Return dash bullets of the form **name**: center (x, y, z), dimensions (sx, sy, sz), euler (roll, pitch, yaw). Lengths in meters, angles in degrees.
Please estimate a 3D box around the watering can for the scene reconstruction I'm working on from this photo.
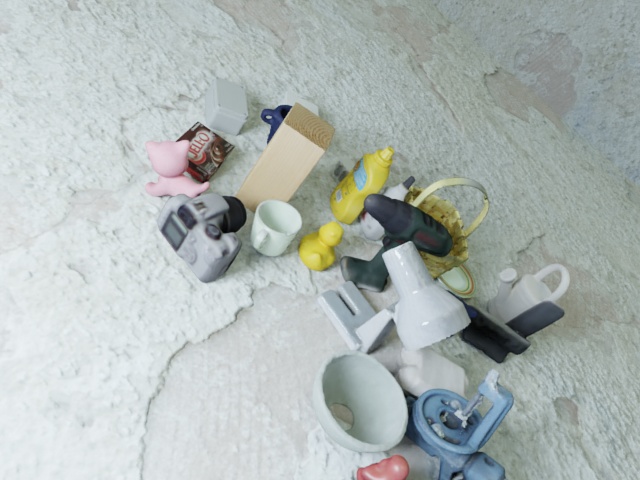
- **watering can**: center (0.471, 0.124, 1.281), dimensions (0.173, 0.193, 0.101), euler (12, 46, -31)

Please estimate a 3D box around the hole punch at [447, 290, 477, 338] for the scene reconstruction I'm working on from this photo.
- **hole punch**: center (0.246, 0.138, 1.164), dimensions (0.109, 0.091, 0.101), euler (2, 52, -38)

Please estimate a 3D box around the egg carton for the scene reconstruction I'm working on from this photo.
- **egg carton**: center (0.201, 0.257, 1.030), dimensions (0.150, 0.069, 0.107), euler (32, 39, -11)

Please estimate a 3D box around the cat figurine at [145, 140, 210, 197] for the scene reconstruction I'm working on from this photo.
- **cat figurine**: center (-0.244, -0.116, 0.980), dimensions (0.128, 0.117, 0.067), euler (40, 38, -1)

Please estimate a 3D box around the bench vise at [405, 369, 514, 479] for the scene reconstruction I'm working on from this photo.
- **bench vise**: center (0.247, 0.300, 0.906), dimensions (0.207, 0.219, 0.122), euler (38, 38, -3)

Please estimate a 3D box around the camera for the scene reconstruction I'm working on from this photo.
- **camera**: center (-0.175, -0.024, 0.963), dimensions (0.143, 0.100, 0.137), euler (50, 39, 11)

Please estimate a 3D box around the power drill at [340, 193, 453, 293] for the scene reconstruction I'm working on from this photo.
- **power drill**: center (0.132, 0.010, 1.097), dimensions (0.230, 0.208, 0.075), euler (13, 46, -30)

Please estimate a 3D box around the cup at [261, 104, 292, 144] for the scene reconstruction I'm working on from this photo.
- **cup**: center (-0.087, -0.235, 1.242), dimensions (0.118, 0.094, 0.091), euler (13, 46, -30)

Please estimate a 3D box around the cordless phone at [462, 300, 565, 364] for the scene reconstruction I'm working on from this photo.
- **cordless phone**: center (0.397, 0.160, 1.192), dimensions (0.148, 0.184, 0.094), euler (31, 39, -12)

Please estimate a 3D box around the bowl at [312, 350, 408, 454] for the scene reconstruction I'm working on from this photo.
- **bowl**: center (0.051, 0.262, 0.897), dimensions (0.168, 0.074, 0.167), euler (23, 42, -22)

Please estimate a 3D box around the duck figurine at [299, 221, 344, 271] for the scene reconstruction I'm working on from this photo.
- **duck figurine**: center (0.010, 0.004, 1.101), dimensions (0.077, 0.086, 0.105), euler (36, 39, -6)

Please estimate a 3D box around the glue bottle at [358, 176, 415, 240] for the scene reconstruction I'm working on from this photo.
- **glue bottle**: center (0.147, -0.078, 1.222), dimensions (0.037, 0.173, 0.078), euler (7, 49, -35)

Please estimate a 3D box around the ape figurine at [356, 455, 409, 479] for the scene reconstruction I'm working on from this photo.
- **ape figurine**: center (0.099, 0.347, 0.842), dimensions (0.078, 0.092, 0.076), euler (25, 41, -19)

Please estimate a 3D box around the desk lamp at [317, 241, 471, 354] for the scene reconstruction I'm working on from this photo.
- **desk lamp**: center (0.127, 0.115, 0.990), dimensions (0.118, 0.213, 0.203), euler (-20, 67, -48)
